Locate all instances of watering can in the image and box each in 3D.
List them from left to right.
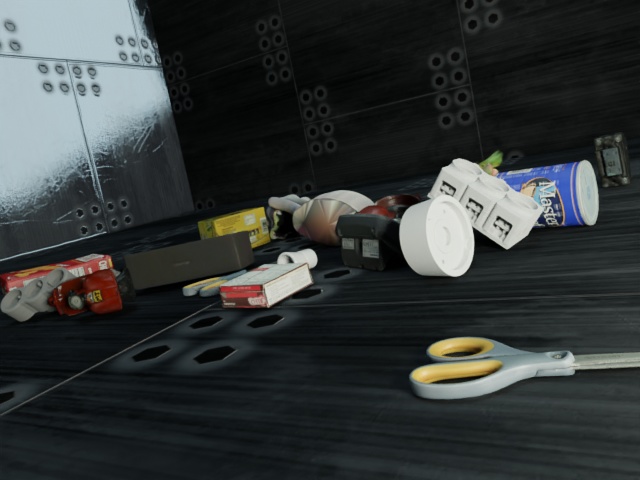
[{"bbox_3d":[0.004,-0.059,1.173,0.348,0.103,0.226,4,13,20],"label":"watering can"}]

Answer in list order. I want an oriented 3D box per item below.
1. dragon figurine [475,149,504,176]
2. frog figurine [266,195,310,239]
[{"bbox_3d":[0.297,-0.098,1.166,0.244,0.123,0.406,-20,-6,-18],"label":"dragon figurine"},{"bbox_3d":[-0.079,-0.071,1.389,0.137,0.121,0.162,-29,16,11],"label":"frog figurine"}]
